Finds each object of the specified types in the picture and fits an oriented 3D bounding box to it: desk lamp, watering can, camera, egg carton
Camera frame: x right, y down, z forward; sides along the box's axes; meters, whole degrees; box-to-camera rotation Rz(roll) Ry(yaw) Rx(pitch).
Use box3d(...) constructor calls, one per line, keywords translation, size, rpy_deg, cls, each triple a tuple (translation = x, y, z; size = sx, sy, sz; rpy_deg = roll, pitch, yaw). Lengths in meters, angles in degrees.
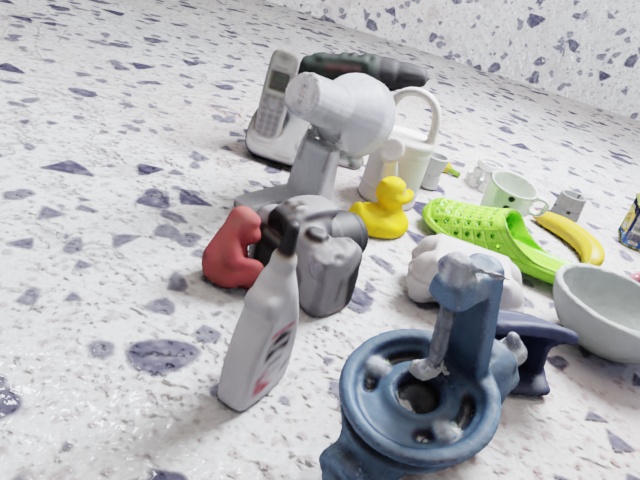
box3d(translation=(0.000, -0.132, 0.811), size=(0.117, 0.213, 0.204), rpy_deg=(31, 31, 27), cls="desk lamp")
box3d(translation=(0.136, -0.151, 0.938), size=(0.101, 0.194, 0.173), rpy_deg=(13, 28, -6), cls="watering can")
box3d(translation=(0.006, 0.002, 0.690), size=(0.137, 0.101, 0.142), rpy_deg=(-12, 39, -42), cls="camera")
box3d(translation=(0.185, 0.051, 0.730), size=(0.150, 0.069, 0.107), rpy_deg=(19, 28, 6), cls="egg carton")

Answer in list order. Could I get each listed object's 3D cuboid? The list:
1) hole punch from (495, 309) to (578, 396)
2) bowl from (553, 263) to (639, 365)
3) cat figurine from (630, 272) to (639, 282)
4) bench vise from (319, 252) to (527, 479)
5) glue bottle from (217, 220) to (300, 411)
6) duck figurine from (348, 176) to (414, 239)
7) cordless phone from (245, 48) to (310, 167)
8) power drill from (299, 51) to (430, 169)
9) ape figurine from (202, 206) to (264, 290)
box3d(translation=(0.203, 0.103, 0.622), size=(0.109, 0.091, 0.101), rpy_deg=(9, 29, -13), cls="hole punch")
box3d(translation=(0.366, 0.103, 0.725), size=(0.167, 0.075, 0.167), rpy_deg=(13, 28, -7), cls="bowl")
box3d(translation=(0.561, 0.032, 0.911), size=(0.128, 0.118, 0.067), rpy_deg=(3, 31, -24), cls="cat figurine")
box3d(translation=(0.098, 0.089, 0.453), size=(0.121, 0.220, 0.208), rpy_deg=(28, 30, 22), cls="bench vise")
box3d(translation=(-0.042, 0.060, 0.482), size=(0.037, 0.173, 0.078), rpy_deg=(26, 29, 18), cls="glue bottle")
box3d(translation=(0.095, -0.055, 0.857), size=(0.105, 0.086, 0.077), rpy_deg=(-1, 32, -29), cls="duck figurine")
box3d(translation=(-0.042, -0.221, 0.981), size=(0.147, 0.185, 0.094), rpy_deg=(17, 28, 1), cls="cordless phone")
box3d(translation=(0.062, -0.244, 1.054), size=(0.229, 0.208, 0.075), rpy_deg=(18, 28, 3), cls="power drill")
box3d(translation=(-0.090, 0.006, 0.642), size=(0.076, 0.092, 0.077), rpy_deg=(11, 28, -10), cls="ape figurine")
